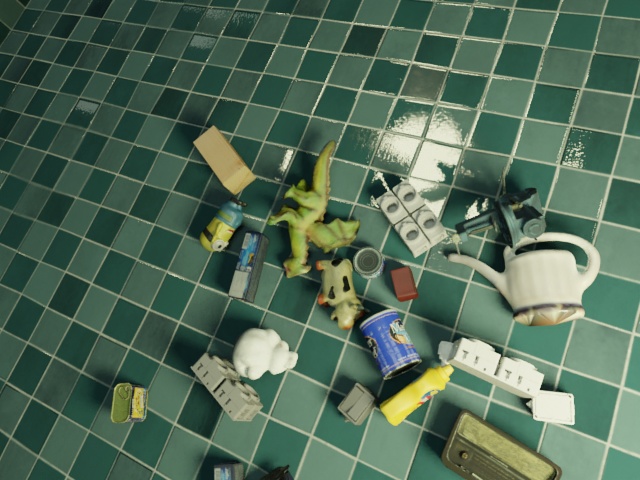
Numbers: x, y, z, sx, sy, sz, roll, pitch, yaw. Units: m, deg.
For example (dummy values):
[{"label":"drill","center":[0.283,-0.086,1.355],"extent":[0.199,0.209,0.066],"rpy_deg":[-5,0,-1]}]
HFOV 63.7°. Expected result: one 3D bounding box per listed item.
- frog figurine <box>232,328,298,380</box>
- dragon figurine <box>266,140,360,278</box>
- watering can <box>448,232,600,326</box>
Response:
[{"label":"frog figurine","center":[-0.146,0.304,1.352],"extent":[0.160,0.120,0.140],"rpy_deg":[13,55,34]},{"label":"dragon figurine","center":[0.005,-0.075,1.487],"extent":[0.244,0.121,0.412],"rpy_deg":[35,84,10]},{"label":"watering can","center":[0.488,0.098,1.242],"extent":[0.346,0.102,0.229],"rpy_deg":[-11,62,26]}]
